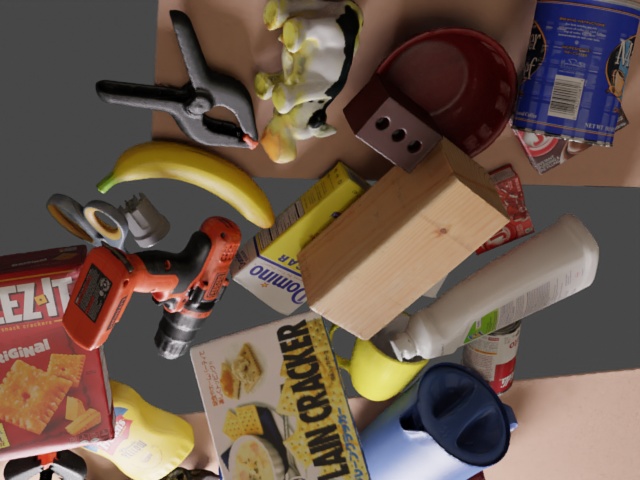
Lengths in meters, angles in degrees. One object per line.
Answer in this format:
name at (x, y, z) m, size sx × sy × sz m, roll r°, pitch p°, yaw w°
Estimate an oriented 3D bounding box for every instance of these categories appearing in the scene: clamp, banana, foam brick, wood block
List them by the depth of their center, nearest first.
foam brick at (0.071, -0.114, 1.043) m, size 0.078 × 0.051 × 0.053 m, roll 31°, pitch 113°, yaw -29°
clamp at (-0.119, -0.150, 1.048) m, size 0.171 × 0.039 × 0.120 m, roll 24°, pitch 129°, yaw -33°
wood block at (0.083, -0.001, 1.109) m, size 0.090 × 0.090 × 0.206 m, roll 33°, pitch 116°, yaw -33°
banana at (-0.129, -0.063, 1.112) m, size 0.197 × 0.037 × 0.070 m, roll 13°, pitch 123°, yaw -23°
clamp at (-0.319, 0.287, 1.276) m, size 0.164 × 0.036 × 0.210 m, roll 5°, pitch 150°, yaw -21°

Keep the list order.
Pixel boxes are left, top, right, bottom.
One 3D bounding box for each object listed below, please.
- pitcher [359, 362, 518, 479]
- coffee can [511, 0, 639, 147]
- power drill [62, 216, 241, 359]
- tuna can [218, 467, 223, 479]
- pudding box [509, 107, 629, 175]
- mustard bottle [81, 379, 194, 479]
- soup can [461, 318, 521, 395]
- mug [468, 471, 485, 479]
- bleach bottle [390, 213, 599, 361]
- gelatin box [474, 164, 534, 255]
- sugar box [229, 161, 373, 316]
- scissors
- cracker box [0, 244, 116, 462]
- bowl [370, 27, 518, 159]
pitcher at (0.121, 0.263, 1.320) m, size 0.149 × 0.144 × 0.243 m, roll 38°, pitch 133°, yaw -5°
coffee can at (0.253, -0.170, 1.057) m, size 0.102 × 0.103 × 0.140 m, roll 7°, pitch 100°, yaw -18°
power drill at (-0.178, 0.062, 1.124) m, size 0.187 × 0.057 × 0.185 m, roll -11°, pitch 132°, yaw -55°
tuna can at (-0.089, 0.303, 1.384) m, size 0.086 × 0.034 × 0.086 m, roll -6°, pitch 126°, yaw -9°
pudding box at (0.263, -0.136, 1.151) m, size 0.113 × 0.039 × 0.090 m, roll -32°, pitch 125°, yaw 9°
mustard bottle at (-0.247, 0.216, 1.269) m, size 0.096 × 0.058 × 0.191 m, roll -37°, pitch 124°, yaw 18°
soup can at (0.209, 0.132, 1.312) m, size 0.068 × 0.068 × 0.102 m, roll -6°, pitch 126°, yaw -9°
mug at (0.179, 0.327, 1.419) m, size 0.081 × 0.117 × 0.093 m, roll -15°, pitch 97°, yaw 3°
bleach bottle at (0.195, 0.066, 1.224) m, size 0.250 × 0.068 × 0.102 m, roll -26°, pitch 147°, yaw -10°
gelatin box at (0.198, -0.033, 1.215) m, size 0.073 × 0.030 × 0.089 m, roll -22°, pitch 127°, yaw 3°
sugar box at (-0.008, 0.002, 1.181) m, size 0.176 × 0.048 × 0.093 m, roll -42°, pitch 124°, yaw 16°
scissors at (-0.203, 0.013, 1.135) m, size 0.096 × 0.016 × 0.201 m, roll -10°, pitch 138°, yaw 44°
cracker box at (-0.316, 0.125, 1.145) m, size 0.164 × 0.072 × 0.214 m, roll -8°, pitch 109°, yaw -8°
bowl at (0.117, -0.153, 1.094) m, size 0.162 × 0.055 × 0.162 m, roll -6°, pitch 126°, yaw -9°
